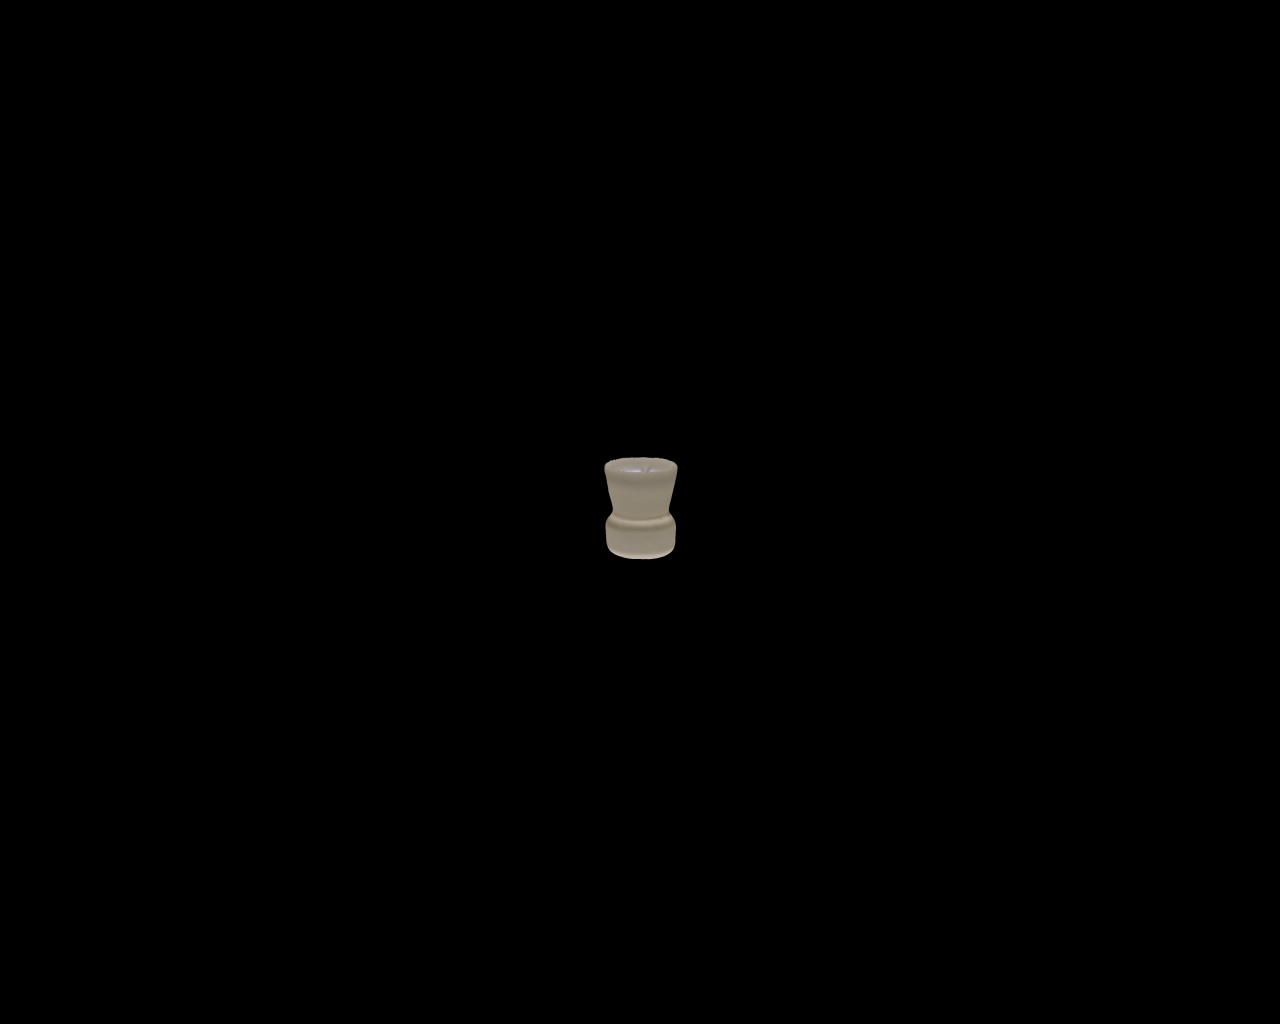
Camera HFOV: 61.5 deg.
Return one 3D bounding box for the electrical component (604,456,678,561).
[{"bbox_3d":[0.001,-0.003,0.650,0.045,0.055,0.045,0,16,0],"label":"electrical component"}]
